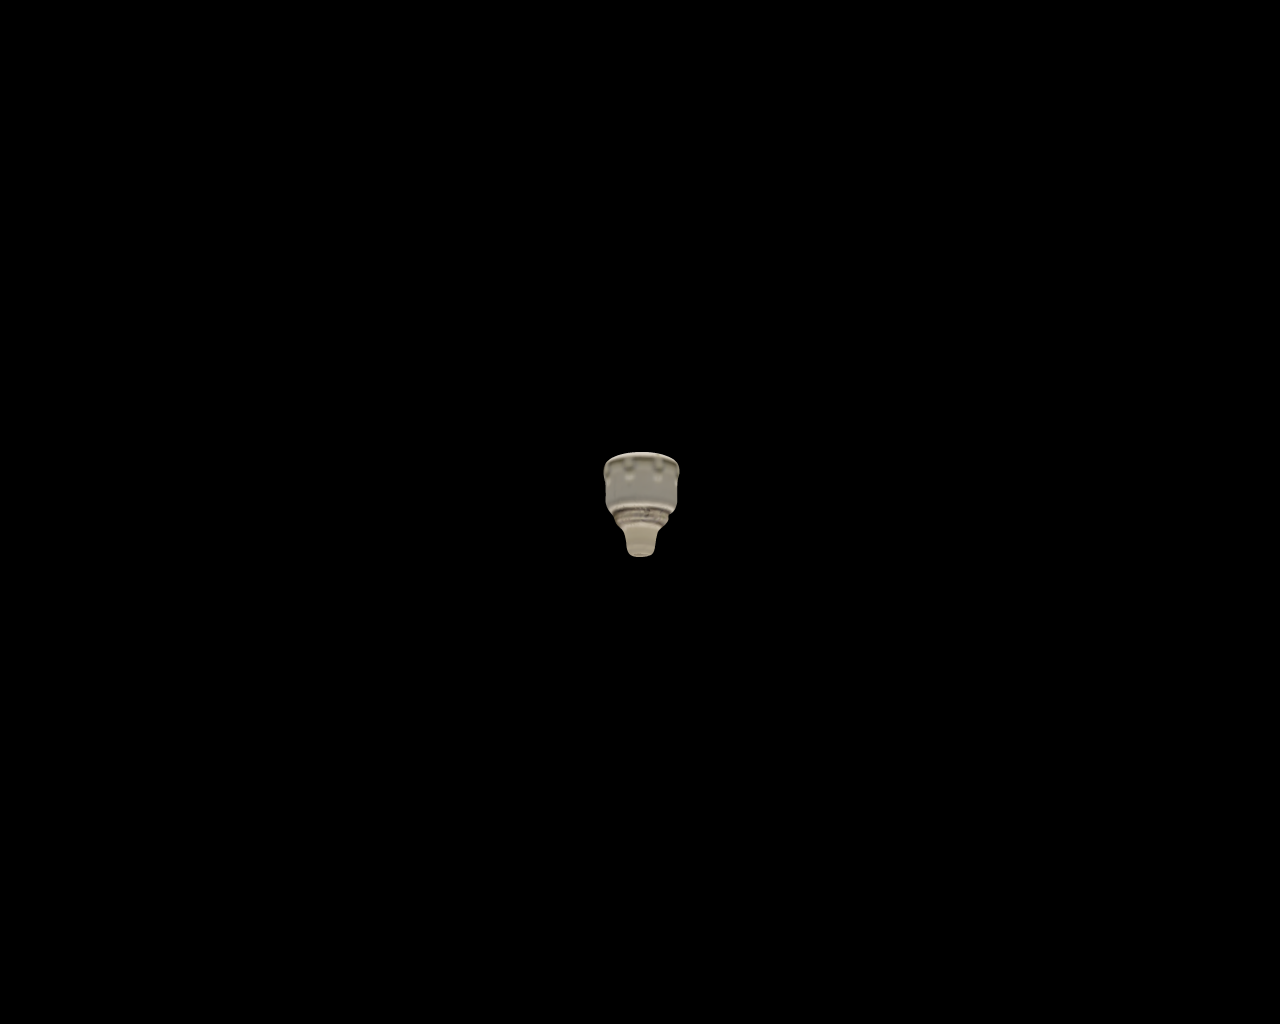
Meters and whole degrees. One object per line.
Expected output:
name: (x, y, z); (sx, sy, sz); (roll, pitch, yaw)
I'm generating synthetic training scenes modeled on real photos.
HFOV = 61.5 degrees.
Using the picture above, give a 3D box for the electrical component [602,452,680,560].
electrical component: (0.001, -0.003, 0.650); (0.048, 0.062, 0.048); (0, -15, 0)
